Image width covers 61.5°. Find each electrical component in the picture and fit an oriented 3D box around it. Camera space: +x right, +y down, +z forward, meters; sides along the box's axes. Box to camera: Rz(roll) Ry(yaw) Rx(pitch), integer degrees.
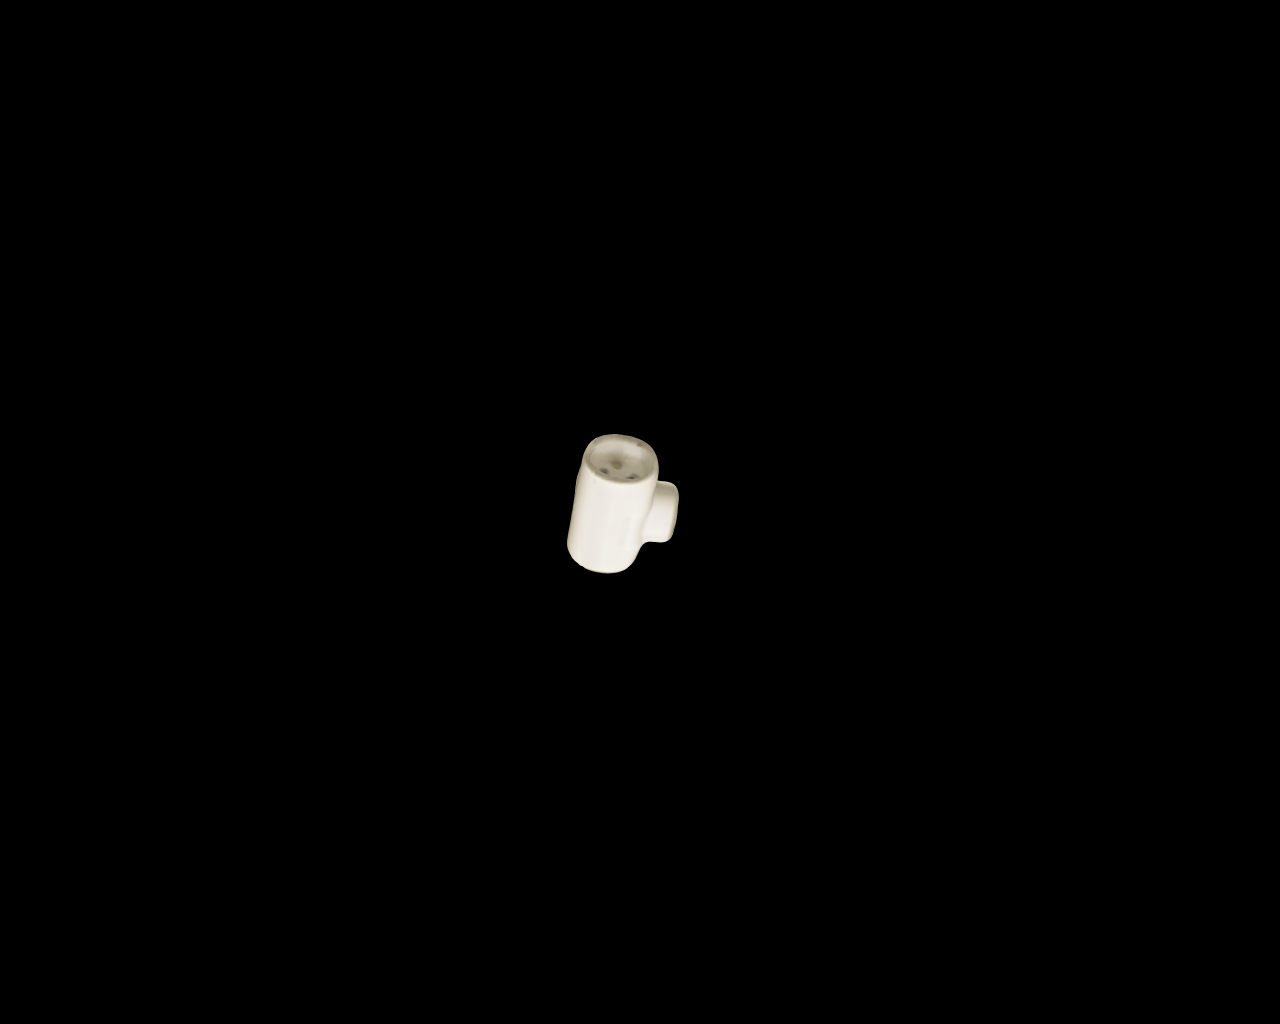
[{"bbox_3d":[0.001,-0.003,0.650,0.079,0.077,0.043,7,43,-7],"label":"electrical component"}]
